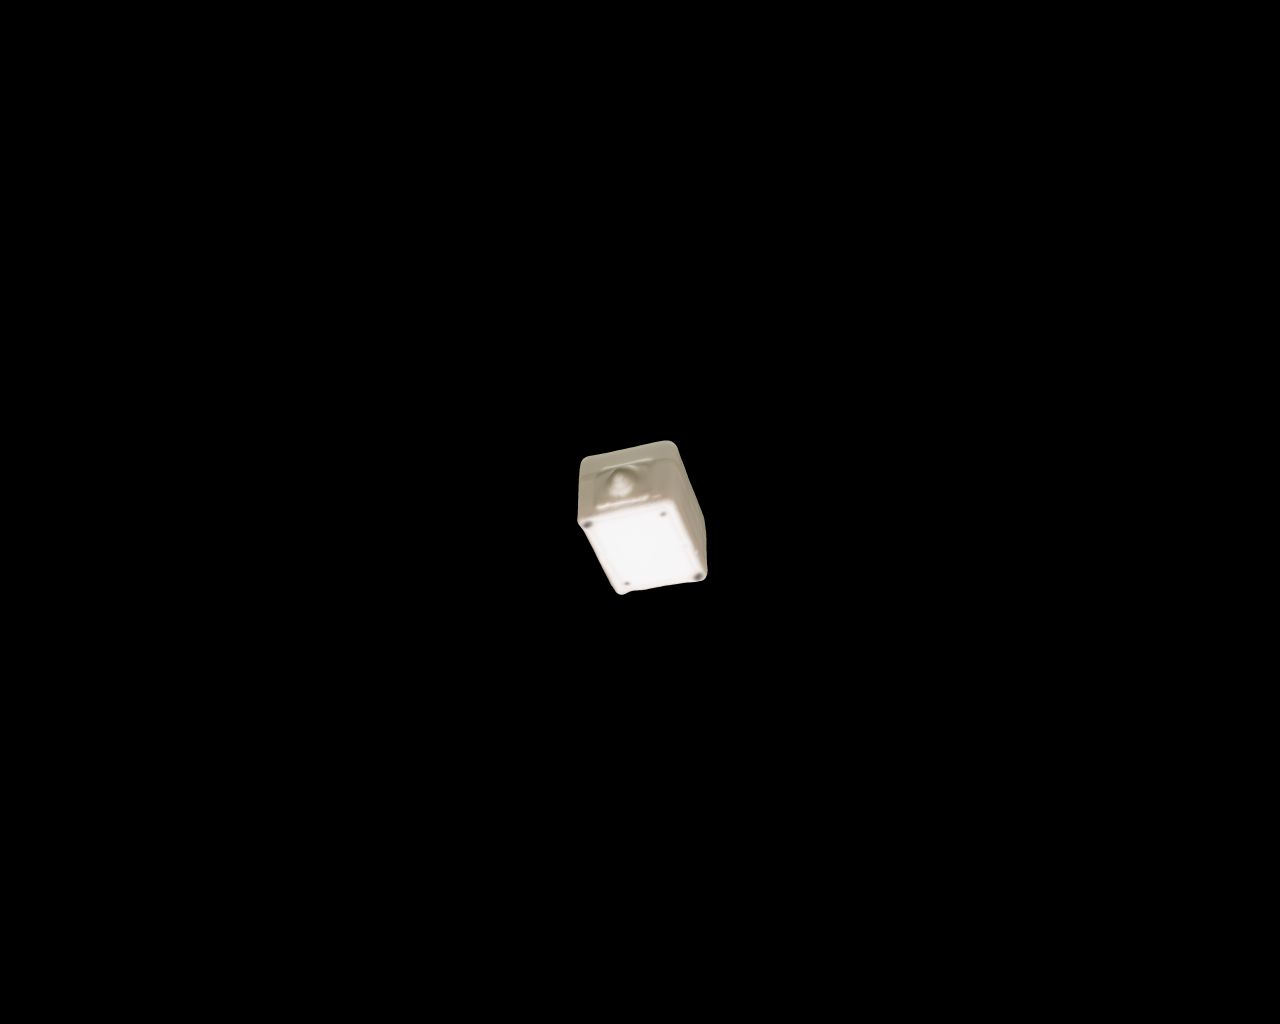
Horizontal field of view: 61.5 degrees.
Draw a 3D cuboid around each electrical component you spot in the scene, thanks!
[{"bbox_3d":[0.001,-0.003,0.650,0.062,0.061,0.096,-11,-43,12],"label":"electrical component"}]
